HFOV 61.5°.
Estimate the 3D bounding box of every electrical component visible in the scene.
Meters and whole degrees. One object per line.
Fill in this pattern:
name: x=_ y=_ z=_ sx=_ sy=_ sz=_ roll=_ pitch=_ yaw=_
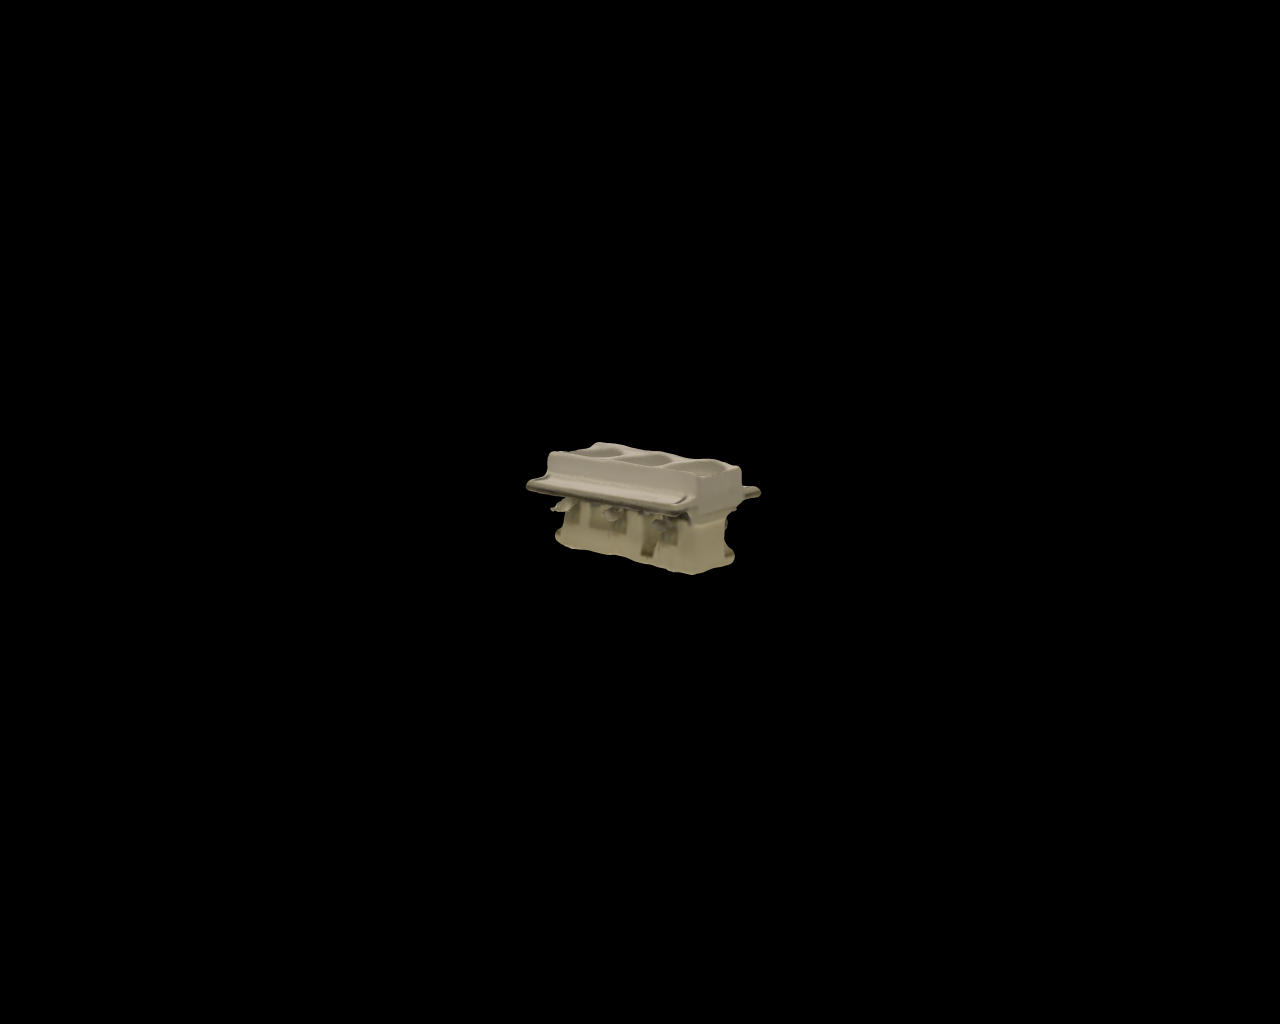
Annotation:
electrical component: x=0.001 y=-0.003 z=0.650 sx=0.121 sy=0.063 sz=0.079 roll=11 pitch=17 yaw=42
